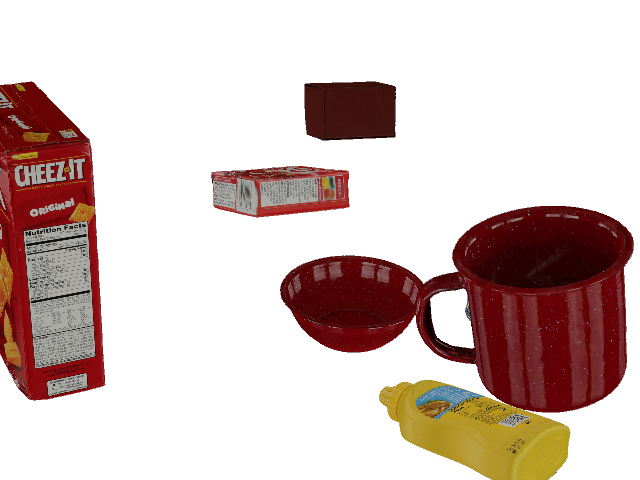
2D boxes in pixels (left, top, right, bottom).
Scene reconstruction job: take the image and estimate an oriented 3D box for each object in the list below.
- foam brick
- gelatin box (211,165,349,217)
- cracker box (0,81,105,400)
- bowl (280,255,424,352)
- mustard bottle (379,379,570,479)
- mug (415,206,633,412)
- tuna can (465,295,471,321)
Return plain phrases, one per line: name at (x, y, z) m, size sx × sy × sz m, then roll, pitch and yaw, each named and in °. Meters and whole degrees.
foam brick at (0.029, -0.127, 1.043) m, size 0.078 × 0.051 × 0.053 m, roll -4°, pitch 15°, yaw -20°
gelatin box at (-0.031, -0.038, 0.777) m, size 0.073 × 0.030 × 0.089 m, roll -6°, pitch 9°, yaw -25°
cracker box at (-0.236, -0.002, 0.866) m, size 0.072 × 0.214 × 0.164 m, roll -11°, pitch 28°, yaw -26°
bowl at (0.036, 0.077, 1.185) m, size 0.162 × 0.055 × 0.162 m, roll 1°, pitch 28°, yaw -1°
mustard bottle at (0.134, 0.177, 1.024) m, size 0.192 × 0.058 × 0.096 m, roll 16°, pitch 22°, yaw 41°
mug at (0.110, 0.040, 0.577) m, size 0.117 × 0.081 × 0.093 m, roll -8°, pitch 27°, yaw 6°
tuna can at (0.160, 0.046, 0.848) m, size 0.086 × 0.034 × 0.086 m, roll 3°, pitch 20°, yaw -1°
